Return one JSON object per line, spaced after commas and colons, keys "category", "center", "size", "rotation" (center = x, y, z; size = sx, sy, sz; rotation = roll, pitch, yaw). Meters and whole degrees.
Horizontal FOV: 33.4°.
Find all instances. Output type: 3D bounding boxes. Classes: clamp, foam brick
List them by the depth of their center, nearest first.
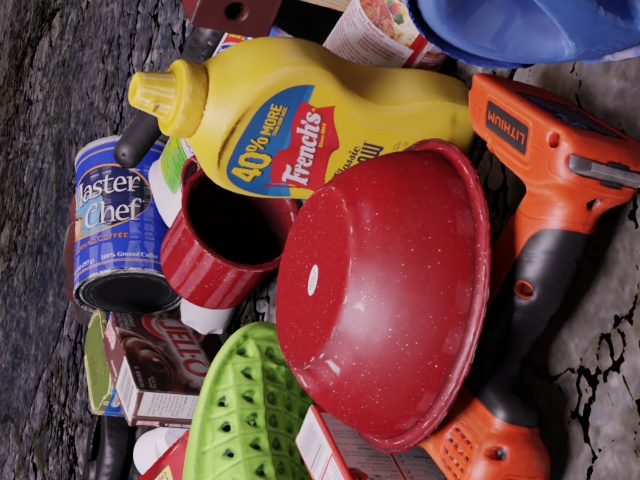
{"category": "foam brick", "center": [-0.049, -0.171, 0.658], "size": [0.078, 0.052, 0.051], "rotation": [-65, 31, 32]}
{"category": "clamp", "center": [-0.096, -0.164, 0.923], "size": [0.210, 0.036, 0.164], "rotation": [-53, 4, 20]}
{"category": "clamp", "center": [-0.219, 0.237, 1.059], "size": [0.120, 0.039, 0.171], "rotation": [-18, 62, 54]}

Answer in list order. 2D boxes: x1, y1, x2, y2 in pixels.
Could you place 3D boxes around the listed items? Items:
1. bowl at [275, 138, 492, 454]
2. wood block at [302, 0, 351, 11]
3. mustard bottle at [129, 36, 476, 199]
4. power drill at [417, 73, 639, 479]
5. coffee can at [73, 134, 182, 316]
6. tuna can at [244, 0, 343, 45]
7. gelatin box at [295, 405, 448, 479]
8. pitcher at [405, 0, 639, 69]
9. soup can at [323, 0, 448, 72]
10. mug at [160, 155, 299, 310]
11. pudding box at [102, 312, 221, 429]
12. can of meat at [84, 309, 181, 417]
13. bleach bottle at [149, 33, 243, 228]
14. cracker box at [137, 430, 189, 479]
{"category": "bowl", "center": [0.020, 0.023, 0.533], "size": [0.162, 0.055, 0.162], "rotation": [-170, 90, -68]}
{"category": "wood block", "center": [0.026, -0.254, 0.696], "size": [0.091, 0.090, 0.206], "rotation": [-48, 42, 47]}
{"category": "mustard bottle", "center": [-0.012, -0.064, 0.593], "size": [0.096, 0.191, 0.058], "rotation": [-57, 35, 38]}
{"category": "power drill", "center": [0.080, 0.016, 0.540], "size": [0.185, 0.057, 0.188], "rotation": [48, 125, 57]}
{"category": "coffee can", "center": [-0.175, -0.012, 0.986], "size": [0.103, 0.102, 0.140], "rotation": [-43, 45, 50]}
{"category": "tuna can", "center": [-0.009, -0.141, 0.728], "size": [0.034, 0.086, 0.086], "rotation": [-59, 34, 38]}
{"category": "gelatin box", "center": [0.036, 0.128, 0.567], "size": [0.030, 0.073, 0.089], "rotation": [-67, 30, 25]}
{"category": "pitcher", "center": [0.104, -0.214, 0.484], "size": [0.149, 0.144, 0.243], "rotation": [-30, 53, 51]}
{"category": "soup can", "center": [0.041, -0.118, 0.645], "size": [0.102, 0.068, 0.068], "rotation": [-53, 37, 43]}
{"category": "mug", "center": [-0.076, -0.009, 0.802], "size": [0.117, 0.093, 0.082], "rotation": [61, 145, 16]}
{"category": "pudding box", "center": [-0.119, 0.104, 0.854], "size": [0.113, 0.089, 0.039], "rotation": [57, 133, 52]}
{"category": "can of meat", "center": [-0.155, 0.109, 0.928], "size": [0.057, 0.083, 0.102], "rotation": [-62, 32, 31]}
{"category": "bleach bottle", "center": [-0.059, -0.125, 0.847], "size": [0.251, 0.068, 0.103], "rotation": [-62, 32, 27]}
{"category": "cracker box", "center": [-0.098, 0.269, 0.753], "size": [0.164, 0.072, 0.214], "rotation": [-46, 41, 32]}
